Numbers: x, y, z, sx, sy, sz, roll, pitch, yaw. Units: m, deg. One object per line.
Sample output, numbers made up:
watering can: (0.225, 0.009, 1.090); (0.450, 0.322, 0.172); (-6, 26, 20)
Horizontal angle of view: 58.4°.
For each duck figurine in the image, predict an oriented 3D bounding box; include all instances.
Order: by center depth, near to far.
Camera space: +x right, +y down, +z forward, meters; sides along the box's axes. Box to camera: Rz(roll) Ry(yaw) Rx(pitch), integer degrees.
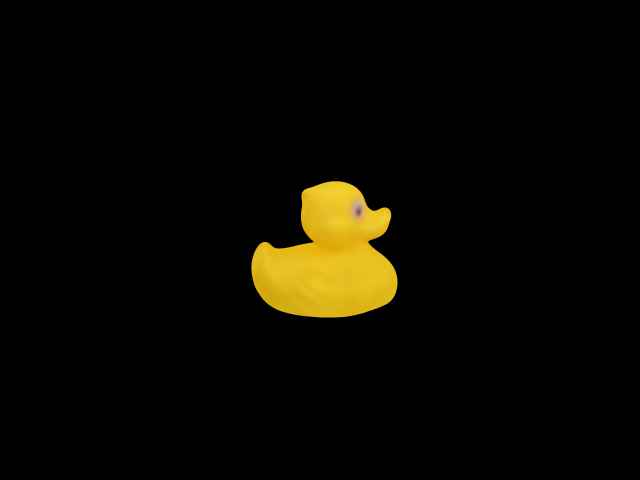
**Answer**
duck figurine: (0.004, 0.001, 0.400); (0.104, 0.086, 0.077); (-2, 24, -5)
